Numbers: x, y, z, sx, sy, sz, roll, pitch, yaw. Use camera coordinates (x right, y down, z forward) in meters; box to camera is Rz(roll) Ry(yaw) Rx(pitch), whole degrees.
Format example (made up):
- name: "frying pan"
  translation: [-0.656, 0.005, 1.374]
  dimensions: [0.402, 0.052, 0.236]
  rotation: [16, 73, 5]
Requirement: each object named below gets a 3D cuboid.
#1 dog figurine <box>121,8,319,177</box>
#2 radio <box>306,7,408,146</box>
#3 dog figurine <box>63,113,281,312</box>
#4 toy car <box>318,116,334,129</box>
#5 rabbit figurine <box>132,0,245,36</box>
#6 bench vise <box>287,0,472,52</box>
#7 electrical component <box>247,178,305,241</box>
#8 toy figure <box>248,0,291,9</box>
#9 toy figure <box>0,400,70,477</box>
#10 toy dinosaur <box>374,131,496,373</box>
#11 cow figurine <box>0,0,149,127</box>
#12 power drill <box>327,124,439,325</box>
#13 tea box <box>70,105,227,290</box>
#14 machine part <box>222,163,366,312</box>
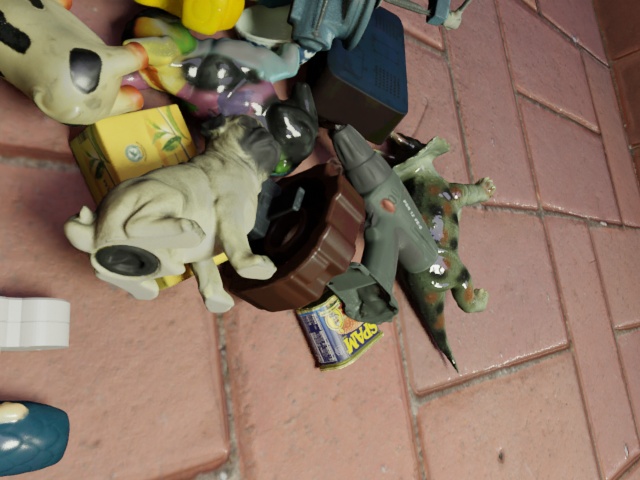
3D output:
- name: "dog figurine"
  translation: [-0.123, -0.160, 0.598]
  dimensions: [0.219, 0.108, 0.191]
  rotation: [-6, 77, -42]
- name: "radio"
  translation: [0.053, -0.257, 0.773]
  dimensions: [0.131, 0.073, 0.230]
  rotation: [20, 50, -21]
- name: "dog figurine"
  translation: [-0.122, -0.051, 0.484]
  dimensions: [0.172, 0.121, 0.190]
  rotation: [27, 46, -39]
- name: "toy car"
  translation: [0.053, -0.232, 0.841]
  dimensions: [0.089, 0.053, 0.202]
  rotation: [56, 46, -12]
- name: "rabbit figurine"
  translation: [-0.100, -0.308, 0.540]
  dimensions: [0.122, 0.173, 0.162]
  rotation: [31, 35, 20]
- name: "bench vise"
  translation: [0.065, -0.321, 0.644]
  dimensions: [0.241, 0.129, 0.223]
  rotation: [13, 83, -14]
- name: "electrical component"
  translation: [-0.076, -0.038, 0.595]
  dimensions: [0.047, 0.119, 0.075]
  rotation: [38, 55, -32]
- name: "toy figure"
  translation: [-0.086, -0.348, 0.688]
  dimensions: [0.180, 0.082, 0.089]
  rotation: [-6, 69, -21]
- name: "toy figure"
  translation: [-0.265, 0.146, 0.385]
  dimensions: [0.154, 0.058, 0.064]
  rotation: [15, 81, -43]
- name: "toy dinosaur"
  translation: [0.172, 0.001, 0.846]
  dimensions: [0.192, 0.131, 0.404]
  rotation: [9, 74, -30]
- name: "cow figurine"
  translation: [-0.259, -0.168, 0.453]
  dimensions: [0.195, 0.085, 0.127]
  rotation: [38, 43, 3]
- name: "power drill"
  translation: [0.062, -0.012, 0.691]
  dimensions: [0.231, 0.086, 0.207]
  rotation: [48, 38, -25]
- name: "tea box"
  translation: [-0.164, -0.041, 0.544]
  dimensions: [0.098, 0.068, 0.169]
  rotation: [-30, 100, -46]
- name: "machine part"
  translation: [-0.029, -0.002, 0.597]
  dimensions: [0.056, 0.179, 0.179]
  rotation: [41, 51, -31]
